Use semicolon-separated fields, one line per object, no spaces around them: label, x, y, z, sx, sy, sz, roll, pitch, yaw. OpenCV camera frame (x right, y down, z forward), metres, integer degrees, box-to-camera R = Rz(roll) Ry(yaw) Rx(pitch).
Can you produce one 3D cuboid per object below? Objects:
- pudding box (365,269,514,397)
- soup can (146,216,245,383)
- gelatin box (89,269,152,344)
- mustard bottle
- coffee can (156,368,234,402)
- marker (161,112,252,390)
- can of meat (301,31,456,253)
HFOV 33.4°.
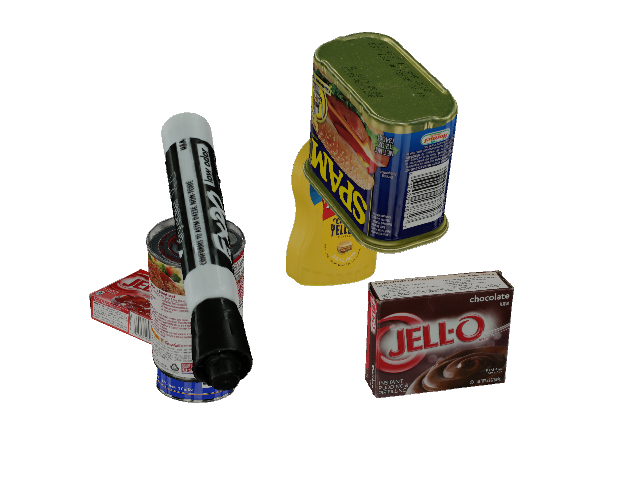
pudding box;0.093;0.074;0.851;0.113;0.090;0.039;-6;29;-12
soup can;-0.088;0.042;0.760;0.068;0.102;0.068;2;32;-2
gelatin box;-0.162;0.062;1.012;0.089;0.030;0.073;19;28;28
mustard bottle;0.016;-0.052;1.097;0.096;0.192;0.058;-5;20;-25
coffee can;-0.154;0.119;1.348;0.103;0.140;0.103;4;19;-2
marker;-0.040;0.001;0.364;0.020;0.121;0.020;-8;-44;-8
can of meat;0.032;-0.057;0.601;0.057;0.084;0.102;-16;43;-22
